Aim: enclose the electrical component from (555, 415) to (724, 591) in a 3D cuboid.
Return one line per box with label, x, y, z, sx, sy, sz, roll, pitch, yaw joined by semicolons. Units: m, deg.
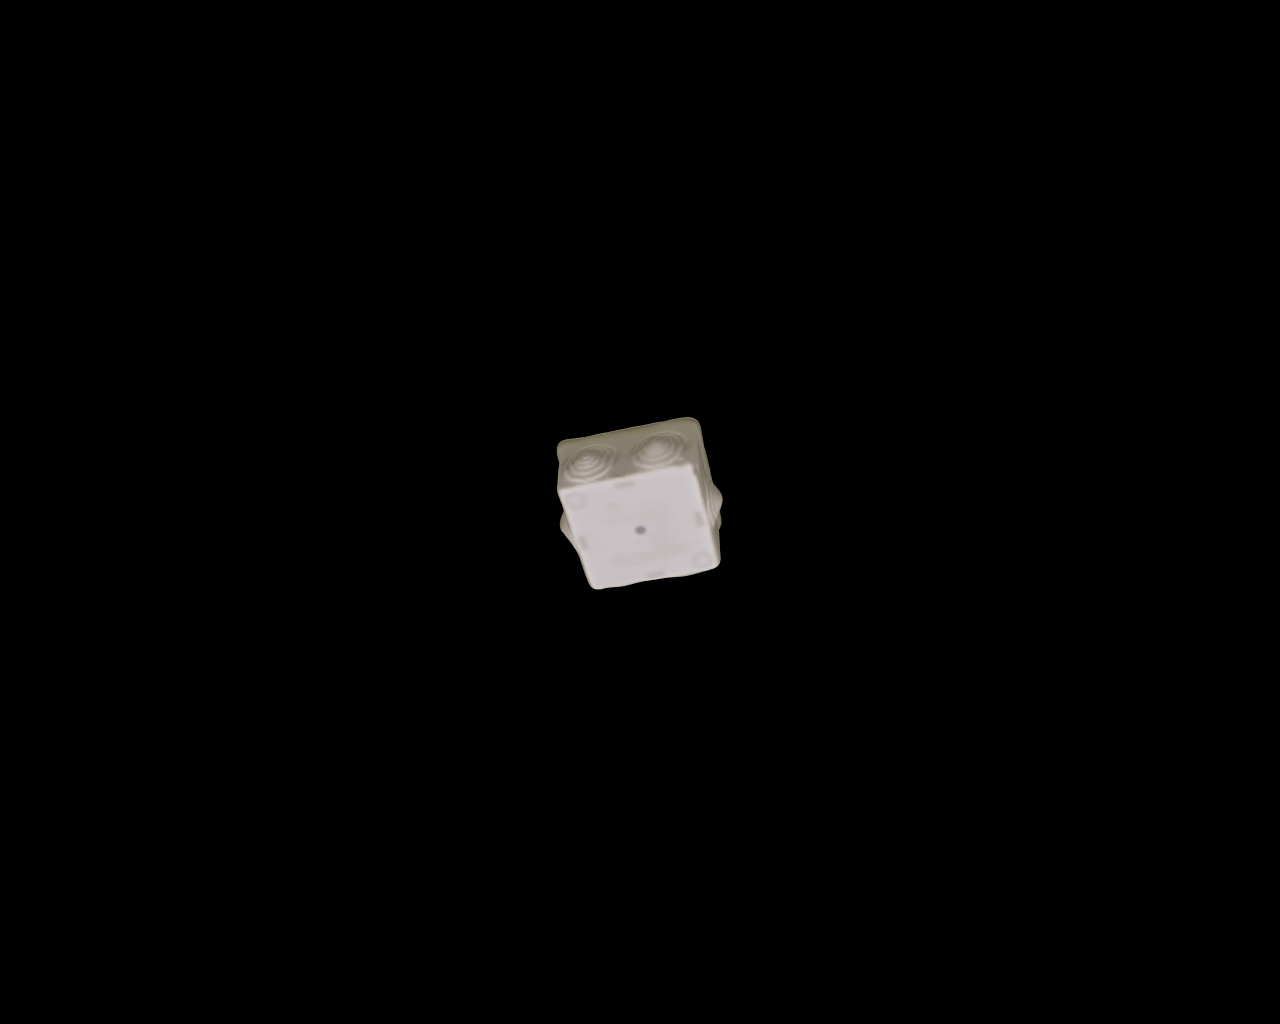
electrical component;0.001;-0.003;0.650;0.100;0.099;0.048;-10;36;8
